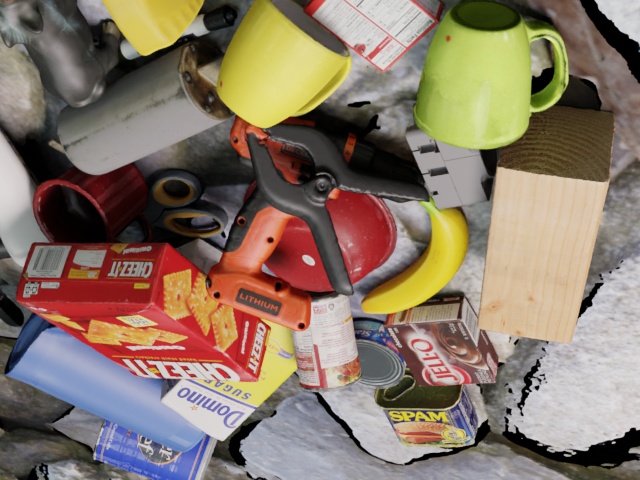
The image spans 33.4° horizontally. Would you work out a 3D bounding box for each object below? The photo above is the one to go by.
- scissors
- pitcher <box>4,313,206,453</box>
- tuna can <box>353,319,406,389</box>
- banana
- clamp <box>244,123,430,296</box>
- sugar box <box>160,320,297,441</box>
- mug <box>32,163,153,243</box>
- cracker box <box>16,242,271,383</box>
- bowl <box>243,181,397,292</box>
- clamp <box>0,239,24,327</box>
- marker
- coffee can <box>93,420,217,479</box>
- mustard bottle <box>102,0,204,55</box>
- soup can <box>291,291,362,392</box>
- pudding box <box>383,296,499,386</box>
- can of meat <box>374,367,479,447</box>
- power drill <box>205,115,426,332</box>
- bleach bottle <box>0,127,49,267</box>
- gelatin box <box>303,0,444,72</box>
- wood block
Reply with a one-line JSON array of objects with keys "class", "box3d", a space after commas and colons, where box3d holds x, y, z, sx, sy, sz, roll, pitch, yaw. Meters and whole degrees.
[{"class": "scissors", "box3d": [-0.195, -0.038, 1.125, 0.202, 0.016, 0.096, 5, 134, 17]}, {"class": "pitcher", "box3d": [-0.243, 0.155, 1.274, 0.242, 0.149, 0.145, 33, 107, -19]}, {"class": "tuna can", "box3d": [0.056, 0.127, 1.190, 0.086, 0.033, 0.086, 11, 138, 10]}, {"class": "banana", "box3d": [0.101, 0.023, 1.061, 0.069, 0.037, 0.198, 26, 139, 2]}, {"class": "clamp", "box3d": [0.010, -0.050, 0.929, 0.171, 0.120, 0.039, 49, 168, -9]}, {"class": "sugar box", "box3d": [-0.088, 0.138, 1.192, 0.093, 0.048, 0.176, 38, 104, -20]}, {"class": "mug", "box3d": [-0.218, -0.031, 1.074, 0.117, 0.081, 0.093, 40, 132, 0]}, {"class": "cracker box", "box3d": [-0.171, 0.076, 1.065, 0.164, 0.072, 0.213, 0, 153, 27]}, {"class": "bowl", "box3d": [-0.007, 0.001, 1.065, 0.162, 0.055, 0.162, 11, 138, 10]}, {"class": "clamp", "box3d": [-0.406, 0.029, 1.207, 0.209, 0.036, 0.165, 13, 131, -20]}, {"class": "marker", "box3d": [-0.124, -0.183, 0.940, 0.121, 0.020, 0.020, -11, 130, 30]}, {"class": "coffee can", "box3d": [-0.208, 0.258, 1.379, 0.140, 0.102, 0.103, 20, 139, 0]}, {"class": "mustard bottle", "box3d": [-0.168, -0.245, 0.833, 0.058, 0.096, 0.191, -14, 128, 33]}, {"class": "soup can", "box3d": [0.004, 0.101, 1.127, 0.069, 0.068, 0.102, -4, 103, 24]}, {"class": "pudding box", "box3d": [0.131, 0.110, 1.139, 0.090, 0.039, 0.113, -8, 132, 28]}, {"class": "can of meat", "box3d": [0.124, 0.192, 1.218, 0.102, 0.057, 0.084, -3, 136, 25]}, {"class": "power drill", "box3d": [-0.015, -0.015, 0.985, 0.184, 0.057, 0.188, 20, 99, -1]}, {"class": "bleach bottle", "box3d": [-0.339, -0.094, 1.061, 0.068, 0.103, 0.251, -32, 130, -11]}, {"class": "gelatin box", "box3d": [0.044, -0.188, 0.863, 0.089, 0.030, 0.073, 34, 135, -17]}, {"class": "wood block", "box3d": [0.198, -0.012, 0.946, 0.090, 0.090, 0.206, 9, 137, 11]}]
